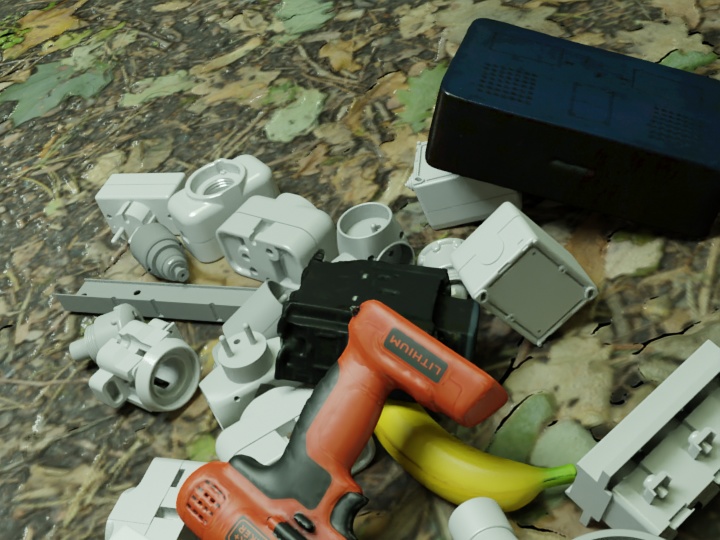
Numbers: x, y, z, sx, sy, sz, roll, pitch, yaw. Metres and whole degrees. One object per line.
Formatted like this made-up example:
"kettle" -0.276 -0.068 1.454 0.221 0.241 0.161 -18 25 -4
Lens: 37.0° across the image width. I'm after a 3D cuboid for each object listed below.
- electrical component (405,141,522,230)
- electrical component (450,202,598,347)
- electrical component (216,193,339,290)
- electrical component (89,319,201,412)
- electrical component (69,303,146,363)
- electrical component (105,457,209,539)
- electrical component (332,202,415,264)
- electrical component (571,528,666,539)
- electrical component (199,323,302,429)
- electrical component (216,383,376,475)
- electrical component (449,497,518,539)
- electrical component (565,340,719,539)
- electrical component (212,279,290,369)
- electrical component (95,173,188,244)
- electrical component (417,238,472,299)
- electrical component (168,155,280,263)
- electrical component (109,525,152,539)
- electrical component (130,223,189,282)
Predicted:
"electrical component" 0.087 -0.075 0.912 0.096 0.061 0.061 -12 40 19
"electrical component" 0.121 0.004 0.779 0.062 0.096 0.061 -45 36 14
"electrical component" -0.066 -0.026 0.915 0.095 0.053 0.059 15 50 35
"electrical component" -0.161 0.076 0.830 0.057 0.058 0.078 15 49 39
"electrical component" -0.207 0.058 0.882 0.062 0.048 0.048 -20 38 10
"electrical component" -0.128 0.173 0.707 0.056 0.050 0.089 1 43 23
"electrical component" 0.000 0.000 0.839 0.079 0.077 0.044 -37 42 -22
"electrical component" 0.139 0.189 0.571 0.108 0.060 0.108 -11 39 9
"electrical component" -0.080 0.072 0.784 0.077 0.079 0.043 -28 40 -12
"electrical component" -0.046 0.119 0.735 0.095 0.053 0.059 -29 40 -13
"electrical component" 0.079 0.167 0.639 0.044 0.044 0.065 -23 34 -5
"electrical component" 0.190 0.108 0.643 0.121 0.078 0.063 -37 64 -22
"electrical component" -0.083 0.050 0.830 0.081 0.043 0.043 -45 37 12
"electrical component" -0.206 -0.050 1.006 0.083 0.047 0.075 1 43 23
"electrical component" 0.071 0.010 0.827 0.048 0.048 0.062 -13 46 7
"electrical component" -0.122 -0.060 0.973 0.095 0.059 0.054 -33 41 -18
"electrical component" -0.100 0.212 0.602 0.109 0.108 0.056 18 48 37
"electrical component" -0.173 -0.012 0.953 0.040 0.040 0.078 -33 41 -17
